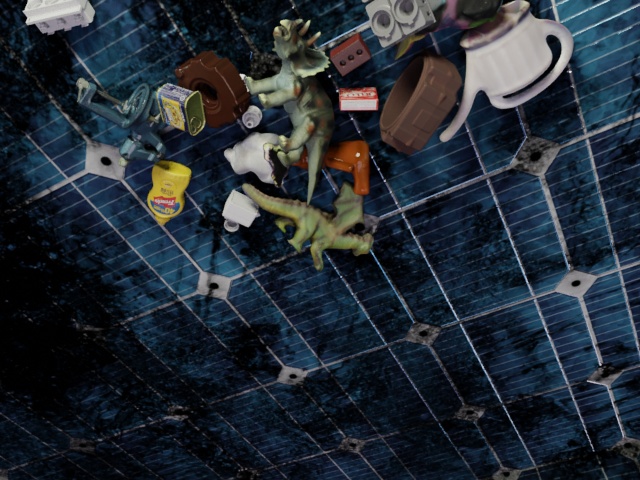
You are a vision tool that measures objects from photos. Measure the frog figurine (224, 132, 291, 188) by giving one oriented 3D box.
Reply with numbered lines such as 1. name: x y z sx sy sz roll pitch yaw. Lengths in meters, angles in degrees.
1. frog figurine: -0.154 -0.206 1.300 0.160 0.125 0.134 11 147 39

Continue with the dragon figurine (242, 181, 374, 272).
1. dragon figurine: 0.004 -0.071 1.402 0.242 0.124 0.404 -39 121 5

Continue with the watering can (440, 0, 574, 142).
1. watering can: 0.382 -0.377 1.142 0.345 0.106 0.221 -32 119 16
